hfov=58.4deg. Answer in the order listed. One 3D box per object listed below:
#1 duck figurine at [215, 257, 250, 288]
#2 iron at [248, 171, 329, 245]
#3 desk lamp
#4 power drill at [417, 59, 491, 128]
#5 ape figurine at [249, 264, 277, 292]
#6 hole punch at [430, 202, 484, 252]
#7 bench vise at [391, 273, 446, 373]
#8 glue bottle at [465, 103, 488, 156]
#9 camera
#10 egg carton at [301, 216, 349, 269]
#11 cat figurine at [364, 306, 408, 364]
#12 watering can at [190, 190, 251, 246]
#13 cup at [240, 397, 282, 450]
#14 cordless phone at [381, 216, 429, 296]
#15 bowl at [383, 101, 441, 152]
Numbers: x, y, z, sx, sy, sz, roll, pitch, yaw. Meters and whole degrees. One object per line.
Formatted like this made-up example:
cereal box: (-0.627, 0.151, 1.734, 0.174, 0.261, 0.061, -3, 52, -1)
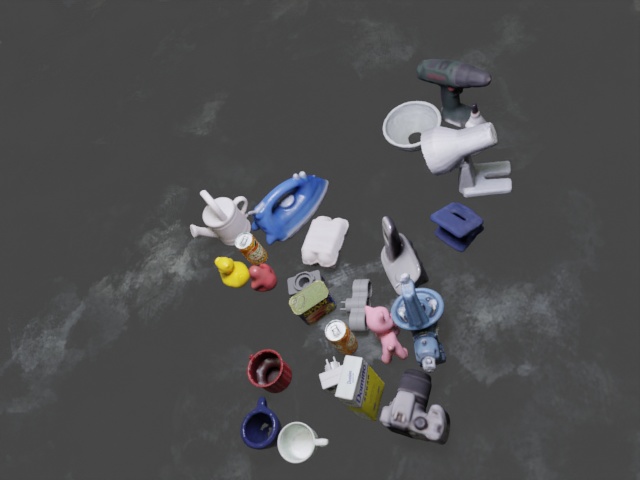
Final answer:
duck figurine: (-0.248, 0.082, 1.584, 0.104, 0.086, 0.077, 30, 75, 33)
iron: (-0.089, -0.115, 1.607, 0.258, 0.142, 0.118, -45, 55, -8)
desk lamp: (0.370, -0.208, 1.439, 0.202, 0.214, 0.118, -5, 59, 19)
power drill: (0.373, -0.406, 1.561, 0.228, 0.209, 0.076, 31, 75, 33)
ape figurine: (-0.161, 0.097, 1.538, 0.076, 0.092, 0.078, 32, 76, 33)
hole punch: (0.341, -0.045, 1.428, 0.101, 0.091, 0.108, -46, 55, -9)
bench vise: (0.228, 0.174, 1.261, 0.121, 0.220, 0.207, -30, 54, 2)
glue bottle: (0.412, -0.297, 1.502, 0.078, 0.173, 0.037, -40, 54, -5)
camera: (0.210, 0.353, 1.233, 0.142, 0.101, 0.137, 8, 64, 25)
egg carton: (0.014, 0.006, 1.538, 0.107, 0.070, 0.150, 8, 64, 25)
cat figurine: (0.150, 0.211, 1.332, 0.067, 0.118, 0.127, -23, 55, 8)
watering can: (-0.285, -0.066, 1.621, 0.100, 0.194, 0.173, 23, 71, 31)
cup: (-0.123, 0.430, 1.321, 0.091, 0.095, 0.117, -11, 57, 15)
cordless phone: (0.189, 0.036, 1.381, 0.094, 0.185, 0.147, -28, 54, 4)
bowl: (0.266, -0.310, 1.627, 0.167, 0.075, 0.167, -10, 58, 16)
